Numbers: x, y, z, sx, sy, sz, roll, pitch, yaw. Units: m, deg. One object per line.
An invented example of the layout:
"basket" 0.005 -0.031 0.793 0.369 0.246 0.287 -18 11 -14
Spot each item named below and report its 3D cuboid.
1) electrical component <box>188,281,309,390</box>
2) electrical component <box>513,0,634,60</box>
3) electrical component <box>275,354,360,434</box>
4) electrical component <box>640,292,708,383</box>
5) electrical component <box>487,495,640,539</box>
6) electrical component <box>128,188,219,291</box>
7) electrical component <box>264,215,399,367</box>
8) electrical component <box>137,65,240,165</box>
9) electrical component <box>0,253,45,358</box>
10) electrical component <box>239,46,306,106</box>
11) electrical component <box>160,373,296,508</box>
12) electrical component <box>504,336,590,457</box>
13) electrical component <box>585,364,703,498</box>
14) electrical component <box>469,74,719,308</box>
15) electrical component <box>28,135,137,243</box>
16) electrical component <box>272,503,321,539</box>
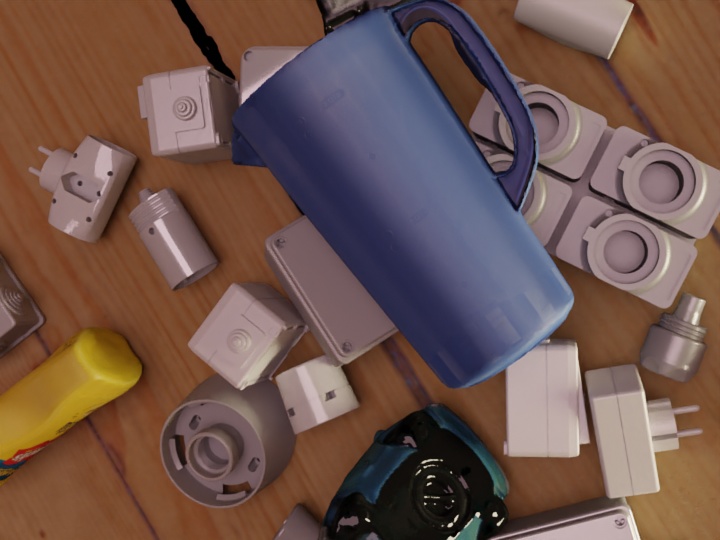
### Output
"electrical component" -0.087 0.046 0.818 0.061 0.096 0.061 38 97 10
"electrical component" 0.165 -0.207 0.794 0.077 0.044 0.079 25 95 9
"electrical component" -0.034 0.095 0.832 0.055 0.055 0.047 -25 83 10
"electrical component" 0.233 0.048 0.787 0.043 0.043 0.062 21 96 9
"electrical component" 0.161 0.233 0.798 0.109 0.056 0.108 -17 88 10
"electrical component" -0.151 -0.029 0.855 0.043 0.043 0.081 -33 86 9
"electrical component" 0.000 0.000 0.806 0.109 0.056 0.108 -32 85 -13
"electrical component" -0.130 -0.117 0.822 0.061 0.096 0.061 -7 89 11
"electrical component" -0.325 0.034 0.885 0.100 0.048 0.099 -37 85 9
"electrical component" -0.033 -0.129 0.825 0.113 0.057 0.078 2 92 10
"electrical component" -0.106 0.136 0.852 0.099 0.064 0.099 4 104 17
"electrical component" 0.138 0.086 0.796 0.061 0.062 0.096 -1 91 10
"electrical component" 0.209 0.114 0.780 0.076 0.047 0.083 -10 108 10
"electrical component" 0.162 -0.059 0.789 0.186 0.060 0.105 27 96 9
"electrical component" -0.231 -0.073 0.868 0.079 0.043 0.077 27 96 9
"electrical component" -0.034 0.219 0.841 0.065 0.044 0.044 34 97 3
